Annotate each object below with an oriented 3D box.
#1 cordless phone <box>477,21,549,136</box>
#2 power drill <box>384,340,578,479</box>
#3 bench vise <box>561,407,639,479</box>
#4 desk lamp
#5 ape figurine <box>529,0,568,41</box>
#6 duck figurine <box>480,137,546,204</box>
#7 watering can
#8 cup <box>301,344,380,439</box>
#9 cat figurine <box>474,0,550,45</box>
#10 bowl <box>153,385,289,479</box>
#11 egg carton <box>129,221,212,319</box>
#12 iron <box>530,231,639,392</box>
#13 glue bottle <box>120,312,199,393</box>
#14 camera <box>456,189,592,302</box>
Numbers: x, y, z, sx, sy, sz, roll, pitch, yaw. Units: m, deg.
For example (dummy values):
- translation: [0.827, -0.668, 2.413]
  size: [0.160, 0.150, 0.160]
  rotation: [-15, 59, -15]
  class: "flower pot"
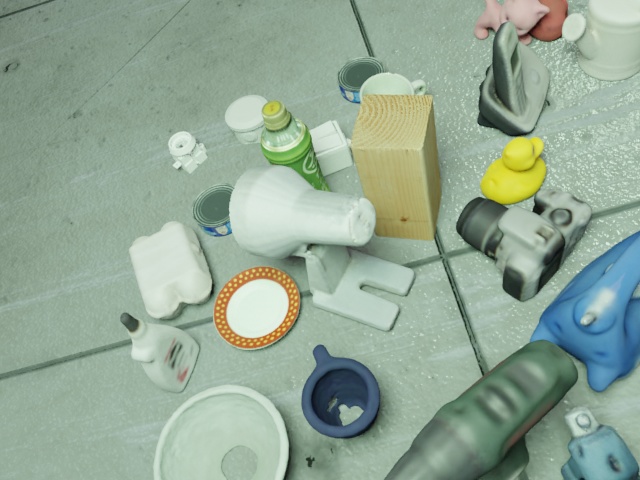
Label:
- translation: [0.291, -0.263, 0.853]
  size: [0.094, 0.185, 0.148]
  rotation: [13, 63, 22]
  class: "cordless phone"
- translation: [0.160, 0.206, 0.577]
  size: [0.230, 0.209, 0.075]
  rotation: [-40, 57, -12]
  class: "power drill"
- translation: [0.289, 0.248, 0.510]
  size: [0.121, 0.220, 0.206]
  rotation: [-42, 58, -13]
  class: "bench vise"
- translation: [0.007, 0.003, 0.743]
  size: [0.202, 0.214, 0.118]
  rotation: [16, 64, 23]
  class: "desk lamp"
- translation: [0.383, -0.390, 0.966]
  size: [0.077, 0.092, 0.076]
  rotation: [-11, 56, 8]
  class: "ape figurine"
- translation: [0.277, -0.106, 0.818]
  size: [0.104, 0.086, 0.077]
  rotation: [-33, 56, -7]
  class: "duck figurine"
- translation: [0.447, -0.339, 0.855]
  size: [0.100, 0.194, 0.173]
  rotation: [36, 73, 30]
  class: "watering can"
- translation: [0.026, 0.190, 0.692]
  size: [0.091, 0.095, 0.117]
  rotation: [-27, 56, -3]
  class: "cup"
- translation: [0.318, -0.380, 0.961]
  size: [0.067, 0.118, 0.127]
  rotation: [-34, 56, -8]
  class: "cat figurine"
- translation: [-0.109, 0.266, 0.691]
  size: [0.167, 0.075, 0.167]
  rotation: [-7, 57, 11]
  class: "bowl"
- translation: [-0.224, 0.044, 0.865]
  size: [0.107, 0.069, 0.150]
  rotation: [-28, 56, -4]
  class: "egg carton"
- translation: [0.362, 0.042, 0.669]
  size: [0.118, 0.142, 0.258]
  rotation: [36, 73, 30]
  class: "iron"
- translation: [-0.212, 0.136, 0.741]
  size: [0.037, 0.173, 0.078]
  rotation: [4, 60, 17]
  class: "glue bottle"
- translation: [0.261, -0.018, 0.757]
  size: [0.136, 0.101, 0.143]
  rotation: [36, 73, 30]
  class: "camera"
